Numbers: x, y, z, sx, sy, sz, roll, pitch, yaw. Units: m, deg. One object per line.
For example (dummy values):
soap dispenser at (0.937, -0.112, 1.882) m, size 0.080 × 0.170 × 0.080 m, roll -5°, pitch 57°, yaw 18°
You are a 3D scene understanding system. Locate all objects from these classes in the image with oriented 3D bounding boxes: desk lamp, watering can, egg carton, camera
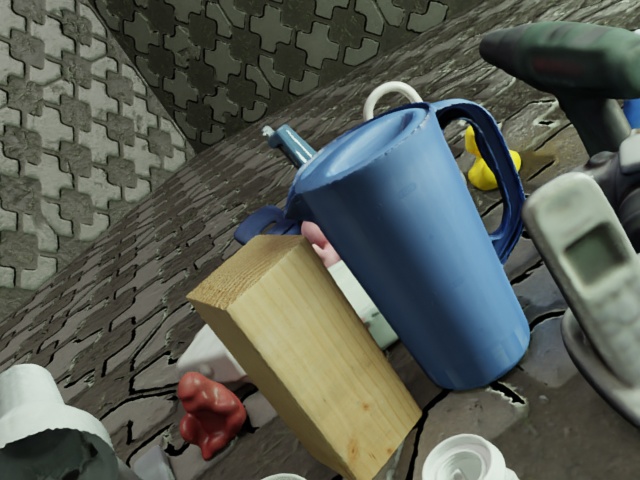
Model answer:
desk lamp at (-0.243, 0.225, 0.565) m, size 0.118 × 0.214 × 0.202 m, roll -39°, pitch 21°, yaw -14°
watering can at (0.135, -0.155, 0.898) m, size 0.101 × 0.194 × 0.172 m, roll -37°, pitch 20°, yaw -9°
egg carton at (-0.120, 0.152, 0.760) m, size 0.150 × 0.069 × 0.107 m, roll -21°, pitch 23°, yaw 31°
camera at (0.287, -0.032, 0.516) m, size 0.142 × 0.101 × 0.137 m, roll -17°, pitch 26°, yaw 39°

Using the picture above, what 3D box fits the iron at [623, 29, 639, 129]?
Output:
iron at (0.436, -0.229, 0.686) m, size 0.258 × 0.142 × 0.118 m, roll -37°, pitch 20°, yaw -10°

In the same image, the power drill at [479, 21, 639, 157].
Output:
power drill at (0.280, -0.143, 0.626) m, size 0.076 × 0.209 × 0.229 m, roll -36°, pitch 20°, yaw -8°

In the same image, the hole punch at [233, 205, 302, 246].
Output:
hole punch at (-0.087, -0.010, 1.056) m, size 0.109 × 0.091 × 0.100 m, roll -43°, pitch 22°, yaw -25°

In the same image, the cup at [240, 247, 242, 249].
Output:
cup at (-0.095, 0.059, 0.901) m, size 0.118 × 0.095 × 0.091 m, roll -34°, pitch 20°, yaw -2°

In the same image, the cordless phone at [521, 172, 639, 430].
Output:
cordless phone at (0.219, 0.020, 0.373) m, size 0.147 × 0.185 × 0.094 m, roll -35°, pitch 20°, yaw -5°

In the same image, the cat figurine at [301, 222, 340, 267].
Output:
cat figurine at (0.008, 0.003, 0.840) m, size 0.067 × 0.118 × 0.128 m, roll -26°, pitch 21°, yaw 19°

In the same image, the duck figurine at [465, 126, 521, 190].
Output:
duck figurine at (0.241, -0.129, 0.834) m, size 0.077 × 0.086 × 0.104 m, roll -24°, pitch 22°, yaw 25°

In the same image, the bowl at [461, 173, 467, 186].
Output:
bowl at (0.131, -0.019, 0.765) m, size 0.167 × 0.075 × 0.167 m, roll -29°, pitch 20°, yaw 12°

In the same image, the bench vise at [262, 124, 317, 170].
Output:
bench vise at (0.004, -0.120, 0.979) m, size 0.206 × 0.220 × 0.122 m, roll -19°, pitch 24°, yaw 34°

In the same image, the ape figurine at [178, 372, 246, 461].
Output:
ape figurine at (-0.129, 0.190, 0.653) m, size 0.077 × 0.092 × 0.076 m, roll -21°, pitch 23°, yaw 30°
